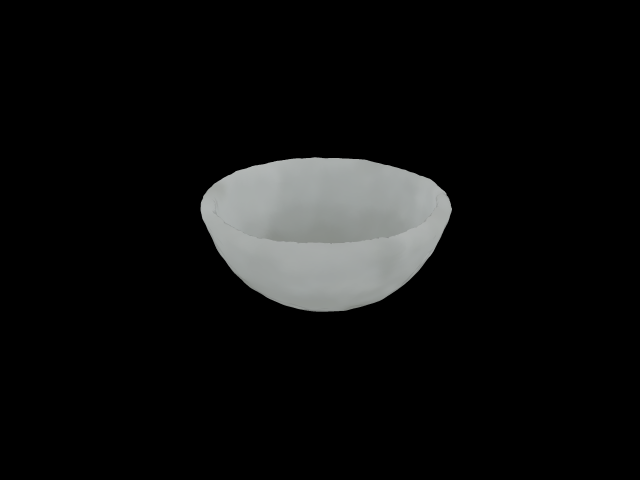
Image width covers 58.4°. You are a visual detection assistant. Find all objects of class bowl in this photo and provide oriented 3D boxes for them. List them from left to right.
[{"bbox_3d":[0.004,0.001,0.400,0.167,0.075,0.167,0,26,0],"label":"bowl"}]
